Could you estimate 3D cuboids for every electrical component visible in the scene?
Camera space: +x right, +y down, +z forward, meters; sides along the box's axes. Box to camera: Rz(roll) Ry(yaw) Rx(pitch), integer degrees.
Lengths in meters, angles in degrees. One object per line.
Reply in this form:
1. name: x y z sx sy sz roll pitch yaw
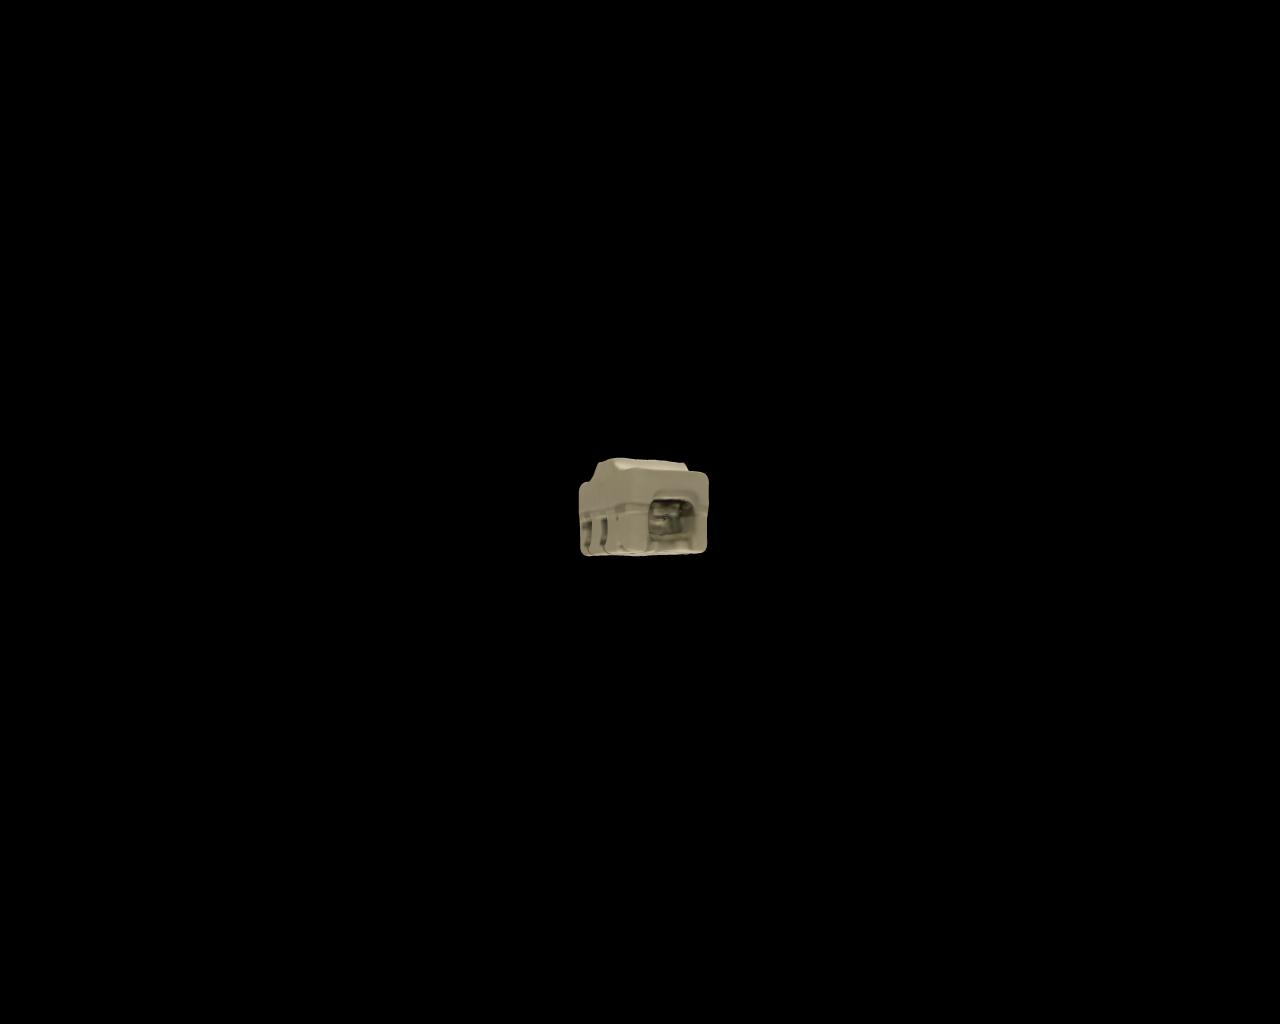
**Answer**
1. electrical component: 0.001 -0.003 0.650 0.050 0.055 0.089 2 -5 -24
